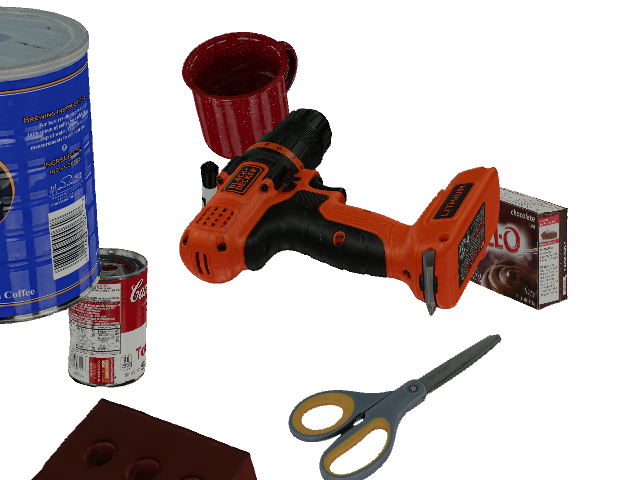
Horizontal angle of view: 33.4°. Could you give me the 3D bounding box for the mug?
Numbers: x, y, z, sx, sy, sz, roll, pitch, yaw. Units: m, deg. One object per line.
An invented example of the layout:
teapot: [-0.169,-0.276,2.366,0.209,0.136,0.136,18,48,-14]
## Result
mug: [-0.063,-0.134,0.962,0.093,0.081,0.117,28,57,28]

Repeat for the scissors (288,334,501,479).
scissors: [0.055,0.120,0.864,0.096,0.016,0.201,24,48,30]

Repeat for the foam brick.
foam brick: [-0.070,0.112,0.446,0.078,0.051,0.053,15,42,23]

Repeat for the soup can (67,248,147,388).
soup can: [-0.182,0.065,0.905,0.068,0.102,0.068,3,19,-1]

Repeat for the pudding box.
pudding box: [0.177,0.003,0.975,0.039,0.090,0.114,-14,19,-27]

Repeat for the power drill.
power drill: [0.022,-0.026,0.723,0.188,0.057,0.184,9,41,24]

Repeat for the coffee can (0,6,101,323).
coffee can: [-0.171,-0.042,0.567,0.103,0.140,0.103,2,28,-1]

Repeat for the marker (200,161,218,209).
marker: [-0.118,-0.035,1.144,0.020,0.121,0.020,3,43,-3]
